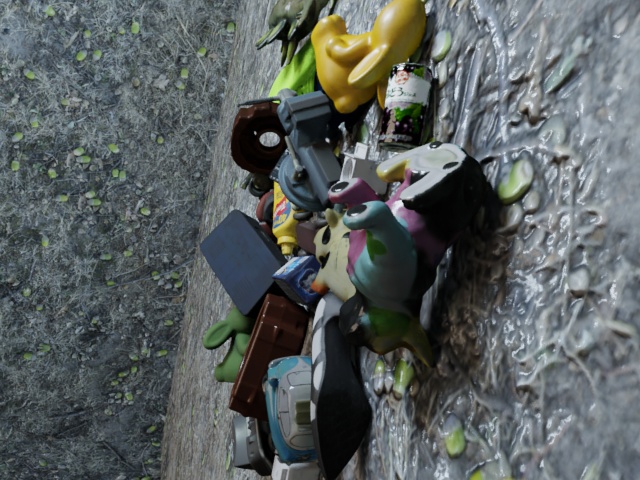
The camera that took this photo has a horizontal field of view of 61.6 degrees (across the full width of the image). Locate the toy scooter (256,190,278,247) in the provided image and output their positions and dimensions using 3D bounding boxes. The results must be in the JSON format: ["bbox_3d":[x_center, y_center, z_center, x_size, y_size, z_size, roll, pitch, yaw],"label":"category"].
[{"bbox_3d":[-0.120,-0.035,1.258,0.135,0.075,0.183,-129,46,-67],"label":"toy scooter"}]

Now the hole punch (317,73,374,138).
[{"bbox_3d":[0.030,-0.256,0.900,0.115,0.092,0.142,125,145,-59],"label":"hole punch"}]

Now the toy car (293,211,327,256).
[{"bbox_3d":[-0.002,-0.003,0.932,0.202,0.053,0.089,-161,59,-72],"label":"toy car"}]

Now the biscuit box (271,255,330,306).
[{"bbox_3d":[-0.032,0.067,0.900,0.059,0.063,0.203,-40,5,-10],"label":"biscuit box"}]

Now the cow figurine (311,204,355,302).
[{"bbox_3d":[0.045,0.023,0.726,0.127,0.085,0.195,-65,28,6],"label":"cow figurine"}]

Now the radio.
[{"bbox_3d":[-0.151,0.048,1.133,0.131,0.073,0.230,-47,54,8],"label":"radio"}]

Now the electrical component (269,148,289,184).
[{"bbox_3d":[-0.058,-0.134,1.033,0.048,0.119,0.075,29,90,31],"label":"electrical component"}]

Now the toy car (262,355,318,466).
[{"bbox_3d":[-0.028,0.249,0.799,0.103,0.109,0.161,120,150,-67],"label":"toy car"}]

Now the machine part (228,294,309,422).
[{"bbox_3d":[-0.090,0.206,0.967,0.201,0.087,0.201,172,119,-85],"label":"machine part"}]

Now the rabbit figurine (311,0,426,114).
[{"bbox_3d":[0.073,-0.261,0.743,0.173,0.122,0.162,-26,48,45],"label":"rabbit figurine"}]

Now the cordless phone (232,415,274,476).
[{"bbox_3d":[-0.094,0.349,1.037,0.184,0.088,0.147,-56,29,30],"label":"cordless phone"}]

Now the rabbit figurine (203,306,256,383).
[{"bbox_3d":[-0.170,0.215,1.158,0.121,0.159,0.170,148,122,-78],"label":"rabbit figurine"}]

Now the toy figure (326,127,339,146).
[{"bbox_3d":[-0.004,-0.200,1.015,0.058,0.064,0.154,-47,14,-20],"label":"toy figure"}]

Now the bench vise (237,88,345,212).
[{"bbox_3d":[-0.030,-0.129,0.906,0.224,0.129,0.240,53,157,12],"label":"bench vise"}]

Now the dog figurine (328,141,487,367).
[{"bbox_3d":[0.098,0.027,0.573,0.109,0.192,0.219,-125,12,-60],"label":"dog figurine"}]

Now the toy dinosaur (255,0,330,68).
[{"bbox_3d":[-0.051,-0.469,1.125,0.198,0.105,0.472,-63,14,6],"label":"toy dinosaur"}]

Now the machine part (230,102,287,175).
[{"bbox_3d":[-0.110,-0.221,1.168,0.056,0.179,0.179,-100,26,-50],"label":"machine part"}]

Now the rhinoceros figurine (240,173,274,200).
[{"bbox_3d":[-0.134,-0.155,1.314,0.112,0.073,0.190,-47,12,17],"label":"rhinoceros figurine"}]

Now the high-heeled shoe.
[{"bbox_3d":[0.010,0.194,0.763,0.145,0.086,0.248,-12,62,66],"label":"high-heeled shoe"}]
